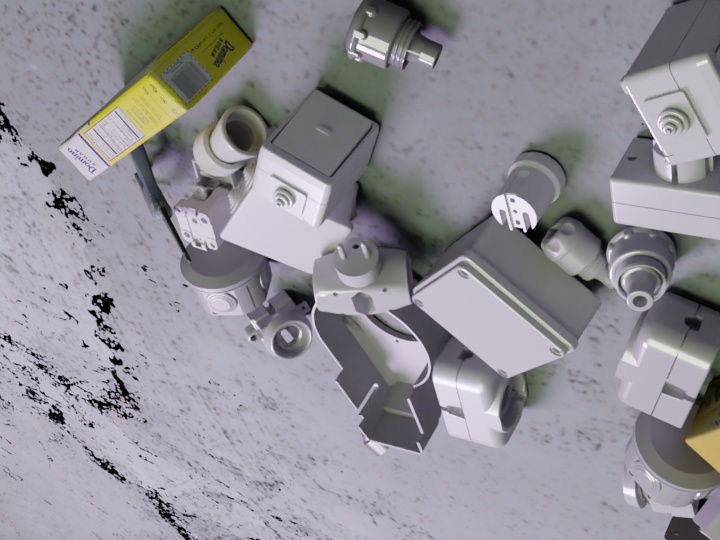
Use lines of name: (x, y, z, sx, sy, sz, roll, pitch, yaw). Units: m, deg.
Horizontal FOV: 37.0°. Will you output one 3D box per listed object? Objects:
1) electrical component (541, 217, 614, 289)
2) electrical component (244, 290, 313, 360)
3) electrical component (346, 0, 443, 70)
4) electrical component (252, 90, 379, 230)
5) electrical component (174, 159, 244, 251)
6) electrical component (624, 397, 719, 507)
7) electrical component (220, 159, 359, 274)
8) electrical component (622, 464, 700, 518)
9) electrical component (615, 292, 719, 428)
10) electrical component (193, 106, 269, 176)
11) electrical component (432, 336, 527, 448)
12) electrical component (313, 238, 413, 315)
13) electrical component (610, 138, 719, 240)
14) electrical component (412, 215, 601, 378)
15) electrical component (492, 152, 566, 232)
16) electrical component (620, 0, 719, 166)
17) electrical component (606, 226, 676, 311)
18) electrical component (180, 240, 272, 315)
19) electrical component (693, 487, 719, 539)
electrical component: (0.164, -0.009, 0.783, 0.061, 0.035, 0.035, 39, 145, -9)
electrical component: (-0.074, 0.055, 1.026, 0.048, 0.066, 0.055, 63, 170, -31)
electrical component: (0.025, -0.156, 0.727, 0.062, 0.048, 0.048, 24, 143, 5)
electrical component: (-0.036, -0.083, 0.813, 0.062, 0.096, 0.061, 31, 143, 8)
electrical component: (-0.129, -0.055, 0.952, 0.042, 0.063, 0.081, 18, 141, 26)
electrical component: (0.250, 0.142, 0.843, 0.080, 0.080, 0.051, 27, 149, 14)
electrical component: (-0.057, -0.049, 0.890, 0.100, 0.048, 0.099, 22, 148, -15)
electrical component: (0.255, 0.179, 0.910, 0.055, 0.048, 0.066, -1, 131, 31)
electrical component: (0.228, 0.065, 0.796, 0.059, 0.053, 0.095, 24, 143, 17)
electrical component: (-0.108, -0.106, 0.892, 0.045, 0.045, 0.055, 47, 144, -14)
electrical component: (0.108, 0.108, 0.945, 0.059, 0.053, 0.095, 11, 137, 31)
electrical component: (0.000, 0.000, 0.866, 0.077, 0.043, 0.079, -5, 148, 9)
electrical component: (0.203, -0.066, 0.674, 0.083, 0.047, 0.075, 12, 139, 31)
electrical component: (0.110, 0.023, 0.830, 0.109, 0.056, 0.109, 40, 156, -5)
electrical component: (0.118, -0.054, 0.759, 0.040, 0.046, 0.040, 23, 144, 18)
electrical component: (0.194, -0.105, 0.594, 0.061, 0.096, 0.061, -11, 123, 46)
electrical component: (0.194, 0.003, 0.742, 0.048, 0.062, 0.048, 8, 128, 10)
electrical component: (-0.122, 0.000, 0.995, 0.080, 0.080, 0.051, 16, 144, 26)
electrical component: (0.335, 0.218, 0.860, 0.121, 0.063, 0.079, 36, -175, 1)
